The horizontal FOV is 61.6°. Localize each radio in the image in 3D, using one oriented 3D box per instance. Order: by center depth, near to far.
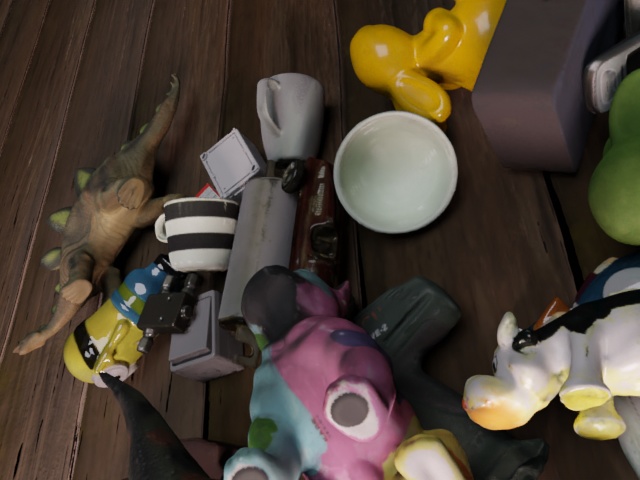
[{"bbox_3d":[0.223,-0.183,0.497,0.073,0.131,0.229,14,73,37],"label":"radio"}]

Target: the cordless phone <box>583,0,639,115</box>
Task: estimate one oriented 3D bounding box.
[{"bbox_3d":[0.275,-0.199,0.443,0.184,0.146,0.089,-34,35,-16],"label":"cordless phone"}]

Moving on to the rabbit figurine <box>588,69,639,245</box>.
[{"bbox_3d":[0.272,-0.062,0.386,0.170,0.121,0.159,-18,46,1],"label":"rabbit figurine"}]

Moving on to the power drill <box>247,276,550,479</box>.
[{"bbox_3d":[0.062,0.157,0.449,0.232,0.085,0.208,-48,43,0],"label":"power drill"}]

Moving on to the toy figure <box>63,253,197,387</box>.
[{"bbox_3d":[-0.231,0.095,0.654,0.089,0.082,0.180,33,86,33],"label":"toy figure"}]

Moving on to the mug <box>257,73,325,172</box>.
[{"bbox_3d":[-0.038,-0.143,0.659,0.081,0.109,0.107,-8,75,23],"label":"mug"}]

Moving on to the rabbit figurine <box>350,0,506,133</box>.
[{"bbox_3d":[0.119,-0.190,0.577,0.173,0.122,0.162,-2,85,10],"label":"rabbit figurine"}]

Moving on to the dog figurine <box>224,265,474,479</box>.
[{"bbox_3d":[0.014,0.109,0.397,0.108,0.191,0.219,-42,14,10],"label":"dog figurine"}]

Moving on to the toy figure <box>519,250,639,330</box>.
[{"bbox_3d":[0.213,0.060,0.416,0.154,0.057,0.064,-36,34,12],"label":"toy figure"}]

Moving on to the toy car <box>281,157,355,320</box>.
[{"bbox_3d":[-0.001,-0.002,0.557,0.053,0.089,0.202,140,143,-57],"label":"toy car"}]

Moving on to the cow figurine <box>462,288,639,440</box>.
[{"bbox_3d":[0.177,0.075,0.356,0.167,0.068,0.098,-10,43,19],"label":"cow figurine"}]

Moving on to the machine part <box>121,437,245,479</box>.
[{"bbox_3d":[-0.127,0.274,0.507,0.179,0.056,0.179,-15,57,23],"label":"machine part"}]

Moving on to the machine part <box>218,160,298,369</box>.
[{"bbox_3d":[-0.060,0.019,0.594,0.079,0.079,0.243,-9,60,28],"label":"machine part"}]

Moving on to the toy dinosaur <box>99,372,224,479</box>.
[{"bbox_3d":[-0.049,0.230,0.357,0.405,0.192,0.131,37,72,9],"label":"toy dinosaur"}]

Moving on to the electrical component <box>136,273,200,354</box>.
[{"bbox_3d":[-0.166,0.080,0.586,0.063,0.021,0.094,-5,54,31],"label":"electrical component"}]

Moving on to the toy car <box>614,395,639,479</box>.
[{"bbox_3d":[0.250,0.167,0.332,0.073,0.056,0.202,-27,53,16],"label":"toy car"}]

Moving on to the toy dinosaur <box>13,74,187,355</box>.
[{"bbox_3d":[-0.291,-0.054,0.765,0.199,0.105,0.471,14,68,40],"label":"toy dinosaur"}]
